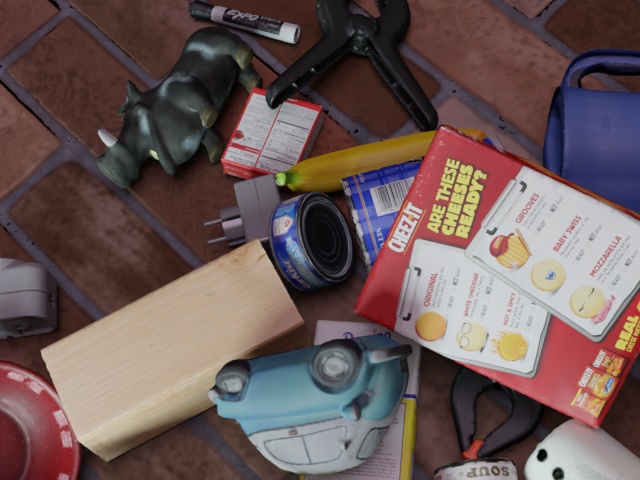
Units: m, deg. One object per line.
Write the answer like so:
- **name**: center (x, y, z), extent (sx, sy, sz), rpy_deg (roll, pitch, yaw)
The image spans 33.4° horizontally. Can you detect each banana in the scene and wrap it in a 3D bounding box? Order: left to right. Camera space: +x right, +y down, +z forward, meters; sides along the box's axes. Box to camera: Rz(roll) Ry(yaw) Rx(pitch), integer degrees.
- **banana**: center (0.053, -0.070, 0.984), extent (0.197, 0.070, 0.037), rpy_deg (-14, 103, -7)

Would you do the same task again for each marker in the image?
- **marker**: center (-0.079, -0.224, 1.090), extent (0.121, 0.020, 0.020), rpy_deg (17, 70, 14)

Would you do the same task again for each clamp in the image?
- **clamp**: center (0.049, -0.194, 1.045), extent (0.164, 0.036, 0.210), rpy_deg (16, 61, -1)
- **clamp**: center (0.171, 0.113, 0.904), extent (0.120, 0.039, 0.171), rpy_deg (14, 74, 17)

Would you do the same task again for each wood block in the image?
- **wood block**: center (-0.119, 0.096, 0.921), extent (0.206, 0.090, 0.091), rpy_deg (-28, 66, -5)

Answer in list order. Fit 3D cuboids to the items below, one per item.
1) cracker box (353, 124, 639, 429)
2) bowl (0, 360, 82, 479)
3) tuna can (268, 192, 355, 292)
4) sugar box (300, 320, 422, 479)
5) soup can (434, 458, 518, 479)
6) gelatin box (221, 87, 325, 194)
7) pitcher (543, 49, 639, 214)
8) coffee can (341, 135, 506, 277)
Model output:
- **cracker box**: center (0.157, 0.025, 0.844), extent (0.214, 0.072, 0.164), rpy_deg (25, 100, 3)
- **bowl**: center (-0.287, 0.183, 0.902), extent (0.161, 0.055, 0.162), rpy_deg (4, 79, -23)
- **tuna can**: center (-0.006, 0.001, 0.945), extent (0.034, 0.086, 0.086), rpy_deg (-18, 62, 34)
- **sugar box**: center (0.035, 0.158, 0.899), extent (0.093, 0.048, 0.176), rpy_deg (3, 64, 10)
- **soup can**: center (0.129, 0.230, 0.843), extent (0.068, 0.068, 0.102), rpy_deg (-7, 66, 4)
- **gelatin box**: center (-0.045, -0.096, 1.025), extent (0.073, 0.030, 0.089), rpy_deg (17, 69, 13)
- **pitcher**: center (0.315, -0.072, 0.916), extent (0.243, 0.149, 0.145), rpy_deg (2, 29, 5)
- **coffee can**: center (0.099, -0.024, 0.936), extent (0.140, 0.103, 0.103), rpy_deg (-16, 66, 1)
